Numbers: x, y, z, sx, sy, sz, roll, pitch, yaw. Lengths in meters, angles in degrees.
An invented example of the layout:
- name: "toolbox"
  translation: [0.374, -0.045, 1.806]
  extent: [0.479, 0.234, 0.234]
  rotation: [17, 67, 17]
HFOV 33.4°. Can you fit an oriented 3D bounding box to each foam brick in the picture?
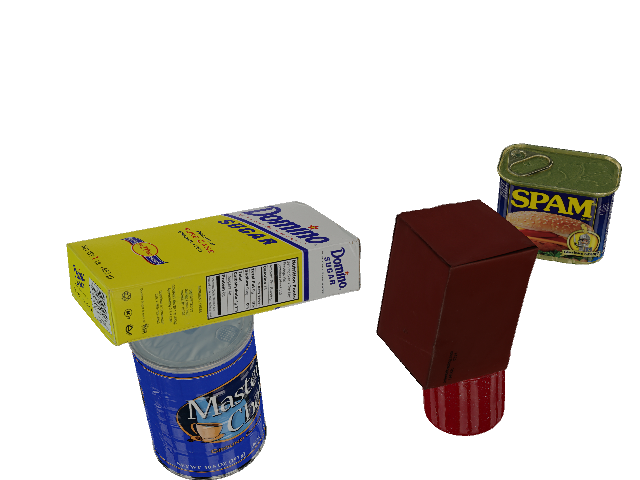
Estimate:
- name: "foam brick"
  translation: [0.066, 0.026, 0.536]
  extent: [0.052, 0.078, 0.051]
  rotation: [-10, 37, -25]

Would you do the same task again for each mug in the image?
- name: "mug"
  translation: [0.147, 0.134, 1.075]
  extent: [0.093, 0.081, 0.117]
  rotation: [8, 35, 22]

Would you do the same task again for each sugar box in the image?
- name: "sugar box"
  translation: [-0.071, 0.017, 0.715]
  extent: [0.176, 0.048, 0.093]
  rotation: [-15, 26, -25]

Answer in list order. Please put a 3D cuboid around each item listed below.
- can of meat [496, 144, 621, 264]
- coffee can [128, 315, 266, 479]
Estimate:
- name: "can of meat"
  translation: [0.203, -0.030, 0.927]
  extent: [0.102, 0.084, 0.057]
  rotation: [10, 41, 14]
- name: "coffee can"
  translation: [-0.102, 0.119, 0.903]
  extent: [0.103, 0.140, 0.103]
  rotation: [-2, 40, 2]
